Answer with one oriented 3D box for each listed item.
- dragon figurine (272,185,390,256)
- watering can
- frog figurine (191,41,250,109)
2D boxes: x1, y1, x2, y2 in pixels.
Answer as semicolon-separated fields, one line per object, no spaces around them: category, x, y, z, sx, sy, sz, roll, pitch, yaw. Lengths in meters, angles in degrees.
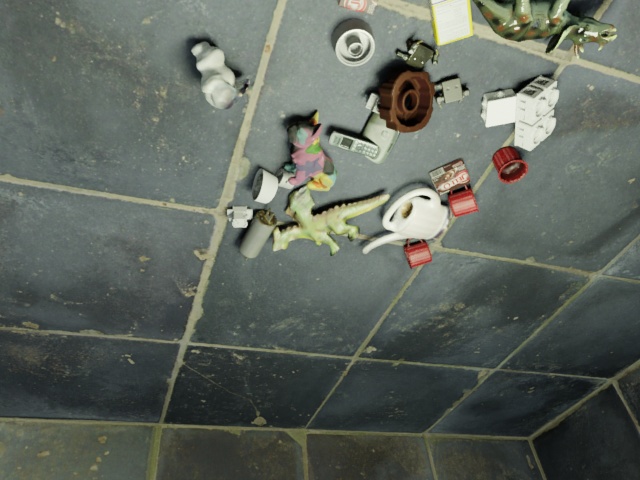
dragon figurine;0.005;-0.085;1.687;0.406;0.125;0.240;-41;120;18
watering can;0.304;-0.049;1.758;0.223;0.106;0.340;14;135;-23
frog figurine;-0.262;-0.406;1.277;0.158;0.141;0.120;35;128;-18
